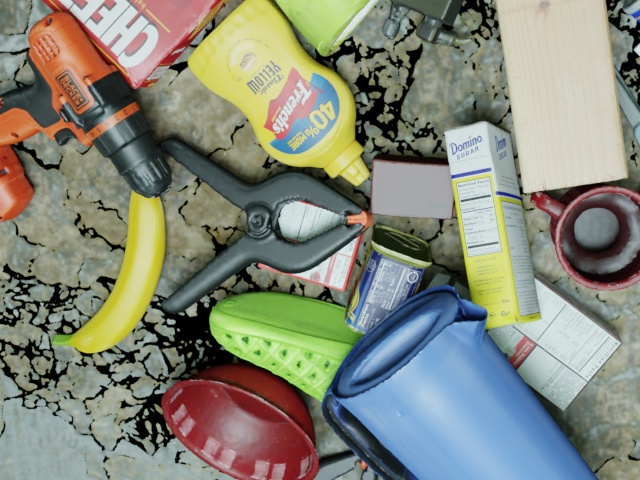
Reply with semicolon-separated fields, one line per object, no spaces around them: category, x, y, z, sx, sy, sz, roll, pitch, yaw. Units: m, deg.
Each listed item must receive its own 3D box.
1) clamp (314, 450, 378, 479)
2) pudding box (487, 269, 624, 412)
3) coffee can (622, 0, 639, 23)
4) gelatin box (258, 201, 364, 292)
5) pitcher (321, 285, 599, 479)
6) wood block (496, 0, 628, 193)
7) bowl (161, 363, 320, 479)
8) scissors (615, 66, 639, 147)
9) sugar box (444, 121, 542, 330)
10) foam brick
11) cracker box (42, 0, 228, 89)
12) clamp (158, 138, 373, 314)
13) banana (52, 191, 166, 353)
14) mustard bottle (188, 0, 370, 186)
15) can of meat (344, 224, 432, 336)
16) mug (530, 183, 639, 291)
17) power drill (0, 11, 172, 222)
clamp;0.010;0.282;1.055;0.120;0.039;0.171;42;100;-5
pudding box;0.213;0.093;1.007;0.113;0.039;0.090;37;100;-4
coffee can;0.347;-0.191;0.913;0.140;0.102;0.103;41;100;-3
gelatin box;-0.007;0.001;1.012;0.089;0.030;0.073;16;99;2
pitcher;0.125;0.170;0.896;0.145;0.149;0.242;-43;102;-11
wood block;0.208;-0.154;0.934;0.091;0.090;0.206;-8;99;12
bowl;-0.066;0.166;1.010;0.162;0.055;0.162;17;139;15
scissors;0.318;-0.096;0.973;0.096;0.016;0.202;-13;98;16
sugar box;0.153;-0.011;0.945;0.048;0.093;0.176;-13;83;22
foam brick;0.086;-0.049;0.985;0.078;0.051;0.053;5;101;4
cracker box;-0.148;-0.268;0.955;0.164;0.072;0.214;44;101;-4
clamp;-0.058;-0.026;0.981;0.210;0.036;0.164;-9;88;15
banana;-0.190;0.037;1.029;0.069;0.037;0.198;30;101;-1
mustard bottle;-0.024;-0.125;0.977;0.096;0.058;0.191;-42;95;12
can of meat;0.061;0.040;0.978;0.057;0.102;0.084;20;103;0
mug;0.242;-0.013;0.963;0.117;0.081;0.093;25;101;0
power drill;-0.242;-0.089;0.973;0.188;0.057;0.184;-28;99;28
